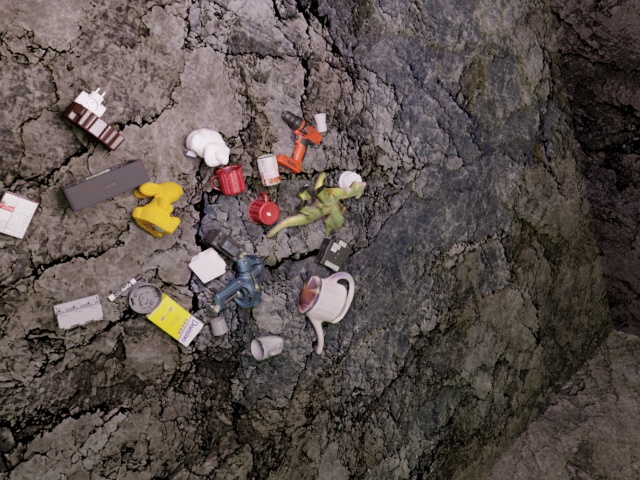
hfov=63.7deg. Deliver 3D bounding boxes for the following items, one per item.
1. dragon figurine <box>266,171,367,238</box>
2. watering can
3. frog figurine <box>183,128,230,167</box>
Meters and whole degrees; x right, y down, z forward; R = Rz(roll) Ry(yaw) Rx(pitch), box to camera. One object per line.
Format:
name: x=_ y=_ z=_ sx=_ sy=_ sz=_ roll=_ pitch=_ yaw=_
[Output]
dragon figurine: x=0.006 y=-0.098 z=1.950 sx=0.410 sy=0.124 sz=0.239 roll=-43 pitch=126 yaw=-1
watering can: x=0.006 y=0.274 z=1.999 sx=0.222 sy=0.105 sz=0.347 roll=25 pitch=93 yaw=-33
frog figurine: x=-0.351 y=-0.297 z=1.646 sx=0.136 sy=0.160 sz=0.123 roll=27 pitch=81 yaw=-34
